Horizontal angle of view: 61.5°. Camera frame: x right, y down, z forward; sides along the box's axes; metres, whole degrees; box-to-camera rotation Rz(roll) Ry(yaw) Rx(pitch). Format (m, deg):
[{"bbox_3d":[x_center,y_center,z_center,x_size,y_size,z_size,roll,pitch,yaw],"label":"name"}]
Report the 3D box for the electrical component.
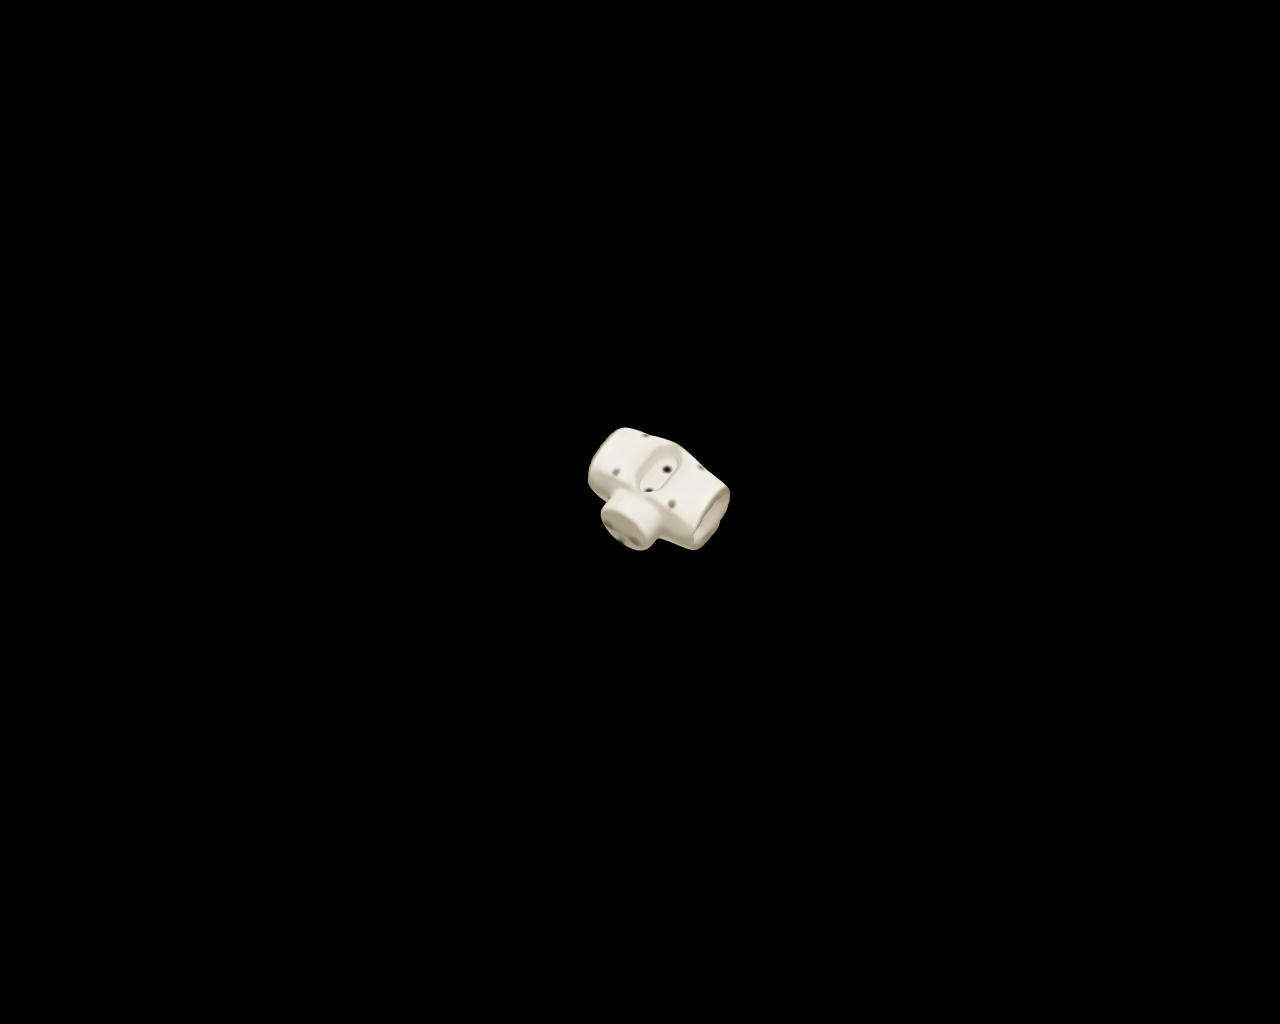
[{"bbox_3d":[0.001,-0.003,0.650,0.077,0.079,0.043,32,-26,18],"label":"electrical component"}]
